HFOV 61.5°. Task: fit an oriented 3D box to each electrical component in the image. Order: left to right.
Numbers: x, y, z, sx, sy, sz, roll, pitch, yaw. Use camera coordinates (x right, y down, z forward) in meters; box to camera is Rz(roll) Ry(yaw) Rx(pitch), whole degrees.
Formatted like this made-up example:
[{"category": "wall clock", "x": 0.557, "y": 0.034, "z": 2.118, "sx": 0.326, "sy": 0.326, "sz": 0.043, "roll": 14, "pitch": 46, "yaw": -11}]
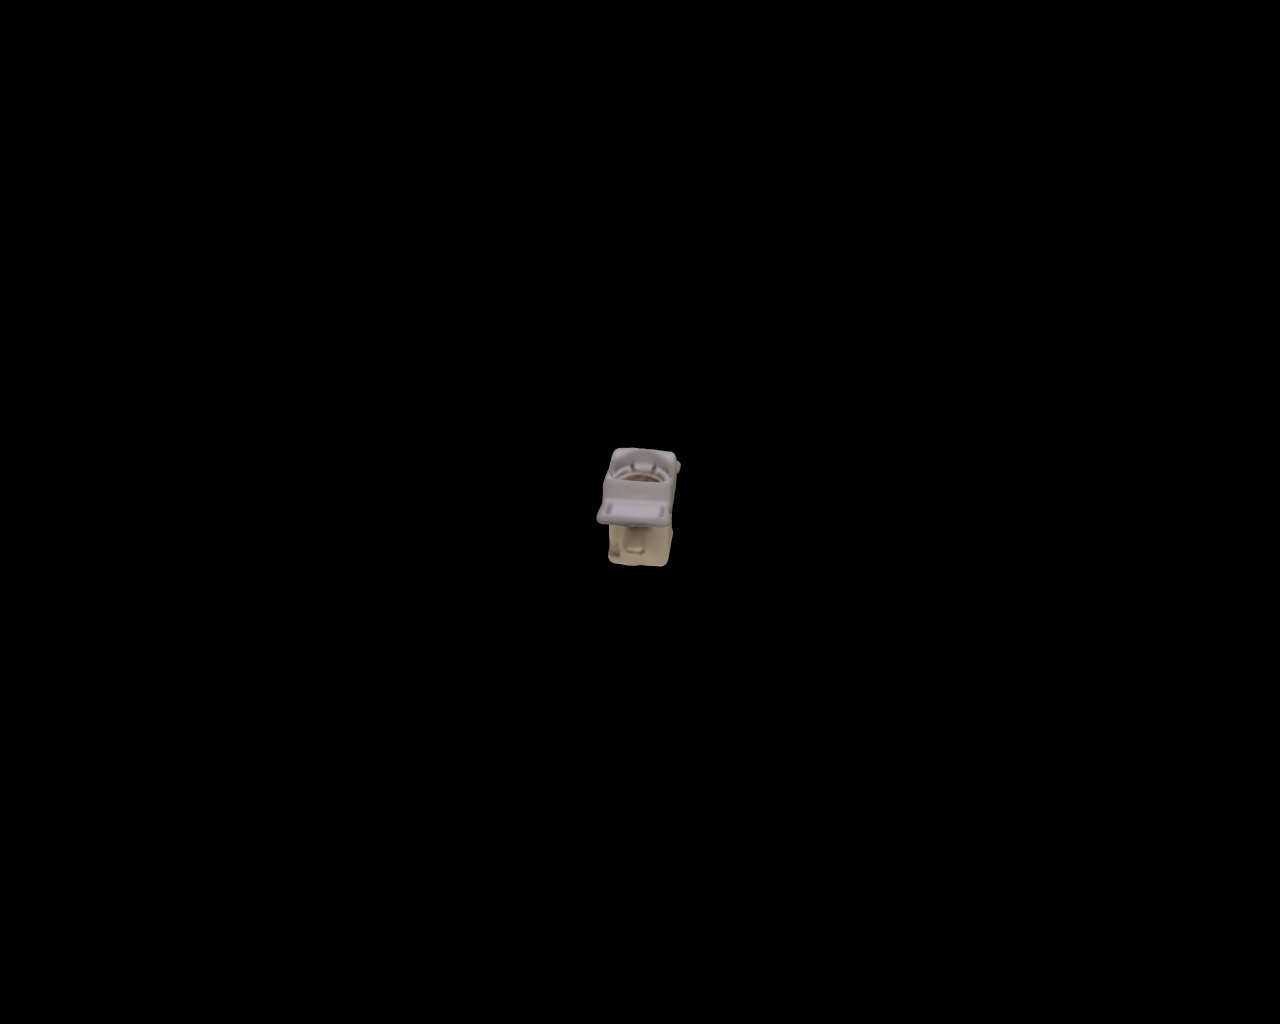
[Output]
[{"category": "electrical component", "x": 0.001, "y": -0.003, "z": 0.650, "sx": 0.042, "sy": 0.063, "sz": 0.081, "roll": 4, "pitch": 30, "yaw": 7}]
